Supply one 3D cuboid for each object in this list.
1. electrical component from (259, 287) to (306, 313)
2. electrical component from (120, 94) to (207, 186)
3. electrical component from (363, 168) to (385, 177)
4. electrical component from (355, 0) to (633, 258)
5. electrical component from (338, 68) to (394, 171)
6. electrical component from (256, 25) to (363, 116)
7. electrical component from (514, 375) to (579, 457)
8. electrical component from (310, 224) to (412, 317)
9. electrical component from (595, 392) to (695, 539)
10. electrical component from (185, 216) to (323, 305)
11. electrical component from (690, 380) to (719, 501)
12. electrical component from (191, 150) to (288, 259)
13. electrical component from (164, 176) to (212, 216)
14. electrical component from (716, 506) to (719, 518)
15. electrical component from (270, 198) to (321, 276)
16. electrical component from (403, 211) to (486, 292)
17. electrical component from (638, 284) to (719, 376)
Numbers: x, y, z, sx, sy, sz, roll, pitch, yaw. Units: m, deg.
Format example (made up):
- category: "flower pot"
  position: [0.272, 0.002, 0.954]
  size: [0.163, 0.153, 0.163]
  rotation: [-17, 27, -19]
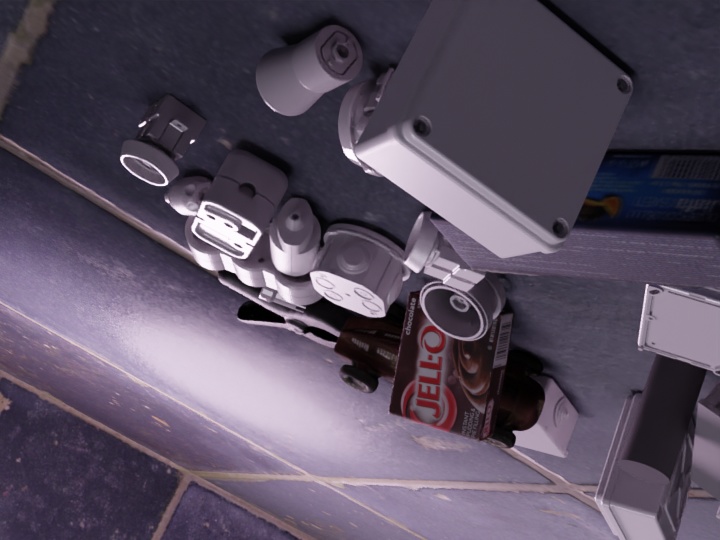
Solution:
- category: "electrical component"
  position: [-0.071, 0.018, 1.051]
  size: [0.046, 0.040, 0.040]
  rotation: [22, 160, -5]
- category: "electrical component"
  position: [-0.156, -0.100, 0.841]
  size: [0.048, 0.055, 0.066]
  rotation: [35, 158, -23]
- category: "electrical component"
  position: [0.030, -0.078, 0.707]
  size: [0.061, 0.035, 0.035]
  rotation: [7, 153, 37]
- category: "electrical component"
  position: [0.071, -0.079, 0.553]
  size: [0.109, 0.108, 0.056]
  rotation: [33, 161, -20]
- category: "electrical component"
  position: [0.024, -0.089, 0.656]
  size: [0.057, 0.058, 0.078]
  rotation: [7, 152, 35]
- category: "electrical component"
  position: [-0.029, -0.124, 0.658]
  size: [0.044, 0.044, 0.065]
  rotation: [36, 153, -25]
- category: "electrical component"
  position: [0.158, 0.136, 1.054]
  size: [0.100, 0.048, 0.099]
  rotation: [10, 154, 37]
- category: "electrical component"
  position: [0.000, 0.000, 0.908]
  size: [0.080, 0.051, 0.080]
  rotation: [22, 159, 9]
- category: "electrical component"
  position: [0.261, 0.182, 0.962]
  size: [0.056, 0.108, 0.108]
  rotation: [11, 155, 29]
- category: "electrical component"
  position: [-0.092, -0.008, 0.993]
  size: [0.138, 0.052, 0.073]
  rotation: [22, 159, 10]
- category: "electrical component"
  position: [0.318, 0.143, 0.822]
  size: [0.105, 0.060, 0.186]
  rotation: [37, 167, 28]
- category: "electrical component"
  position: [-0.096, -0.056, 0.873]
  size: [0.054, 0.059, 0.095]
  rotation: [29, 159, -7]
- category: "electrical component"
  position: [-0.153, -0.065, 0.953]
  size: [0.061, 0.035, 0.035]
  rotation: [4, 150, 50]
- category: "electrical component"
  position: [0.352, 0.200, 0.962]
  size: [0.081, 0.063, 0.042]
  rotation: [23, 160, 6]
- category: "electrical component"
  position: [-0.055, -0.029, 0.912]
  size: [0.043, 0.043, 0.081]
  rotation: [24, 160, 6]
- category: "electrical component"
  position: [0.065, -0.015, 0.804]
  size: [0.055, 0.048, 0.066]
  rotation: [20, 160, -7]
- category: "electrical component"
  position: [0.217, 0.012, 0.678]
  size: [0.062, 0.061, 0.096]
  rotation: [18, 150, 20]
